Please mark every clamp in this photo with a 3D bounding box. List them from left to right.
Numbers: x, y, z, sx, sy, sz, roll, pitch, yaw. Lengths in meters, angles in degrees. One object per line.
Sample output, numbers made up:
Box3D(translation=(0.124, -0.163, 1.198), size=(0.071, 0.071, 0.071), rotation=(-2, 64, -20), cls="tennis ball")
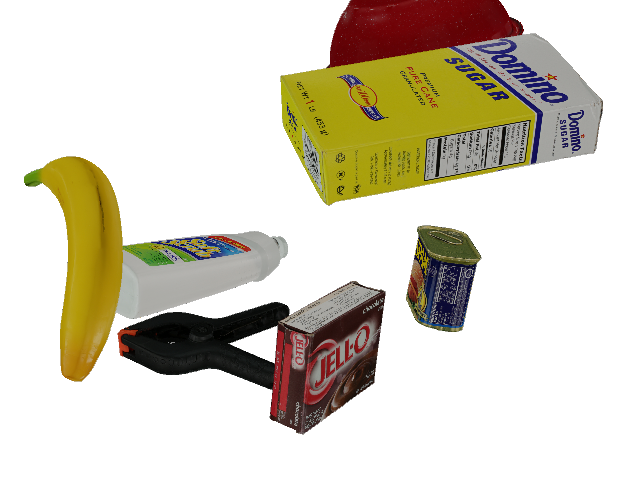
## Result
Box3D(translation=(-0.107, 0.094, 1.041), size=(0.171, 0.039, 0.120), rotation=(8, 27, 4), cls="clamp")

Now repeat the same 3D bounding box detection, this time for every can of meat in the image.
Box3D(translation=(0.128, 0.040, 1.140), size=(0.057, 0.084, 0.102), rotation=(7, 18, -7), cls="can of meat")

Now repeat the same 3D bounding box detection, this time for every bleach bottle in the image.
Box3D(translation=(-0.145, 0.028, 1.283), size=(0.250, 0.068, 0.103), rotation=(-14, 30, -43), cls="bleach bottle")

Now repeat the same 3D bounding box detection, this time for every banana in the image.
Box3D(translation=(-0.163, 0.003, 0.731), size=(0.037, 0.198, 0.070), rotation=(19, -55, -37), cls="banana")

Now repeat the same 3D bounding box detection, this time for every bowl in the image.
Box3D(translation=(0.073, -0.171, 0.833), size=(0.162, 0.055, 0.162), rotation=(-14, 24, 6), cls="bowl")

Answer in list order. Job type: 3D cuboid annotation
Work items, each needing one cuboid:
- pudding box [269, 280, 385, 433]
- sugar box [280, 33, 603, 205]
Box3D(translation=(0.007, 0.092, 0.870), size=(0.039, 0.090, 0.113), rotation=(19, 26, 27), cls="pudding box")
Box3D(translation=(0.072, -0.078, 0.656), size=(0.176, 0.048, 0.093), rotation=(-14, 41, -11), cls="sugar box")
